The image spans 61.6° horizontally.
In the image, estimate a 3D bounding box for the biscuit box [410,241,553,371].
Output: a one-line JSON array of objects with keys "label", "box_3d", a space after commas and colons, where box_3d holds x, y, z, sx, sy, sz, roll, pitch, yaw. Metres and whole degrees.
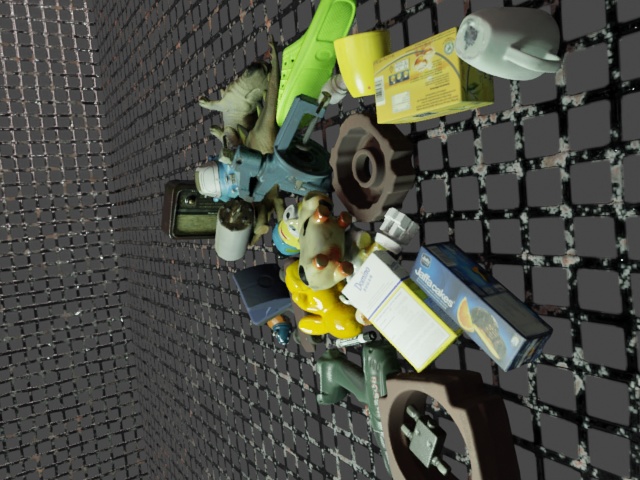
[{"label": "biscuit box", "box_3d": [0.211, 0.082, 0.731, 0.203, 0.059, 0.062, 48, 135, 42]}]

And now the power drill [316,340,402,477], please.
[{"label": "power drill", "box_3d": [0.076, 0.289, 0.970, 0.207, 0.086, 0.231, 5, 99, 61]}]

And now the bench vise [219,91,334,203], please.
[{"label": "bench vise", "box_3d": [-0.059, -0.171, 0.969, 0.129, 0.223, 0.240, -85, 21, -49]}]

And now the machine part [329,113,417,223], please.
[{"label": "machine part", "box_3d": [0.085, -0.120, 0.891, 0.180, 0.056, 0.179, 21, 115, 54]}]

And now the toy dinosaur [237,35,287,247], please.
[{"label": "toy dinosaur", "box_3d": [-0.116, -0.180, 1.146, 0.199, 0.105, 0.470, 53, 139, 38]}]

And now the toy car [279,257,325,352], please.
[{"label": "toy car", "box_3d": [-0.034, 0.134, 1.132, 0.089, 0.053, 0.202, -23, 80, 58]}]

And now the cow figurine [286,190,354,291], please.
[{"label": "cow figurine", "box_3d": [-0.002, -0.003, 0.933, 0.127, 0.085, 0.195, -46, 37, 47]}]

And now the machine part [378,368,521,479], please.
[{"label": "machine part", "box_3d": [0.186, 0.295, 0.794, 0.201, 0.087, 0.201, -19, 79, 57]}]

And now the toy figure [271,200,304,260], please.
[{"label": "toy figure", "box_3d": [-0.046, -0.023, 1.096, 0.082, 0.089, 0.180, 44, 150, 4]}]

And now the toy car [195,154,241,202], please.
[{"label": "toy car", "box_3d": [-0.216, -0.129, 1.157, 0.162, 0.103, 0.109, -155, 57, -69]}]

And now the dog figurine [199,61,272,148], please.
[{"label": "dog figurine", "box_3d": [-0.155, -0.294, 1.209, 0.191, 0.121, 0.172, -9, 123, 41]}]

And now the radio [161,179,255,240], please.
[{"label": "radio", "box_3d": [-0.252, -0.073, 1.273, 0.073, 0.229, 0.131, 23, 111, 53]}]

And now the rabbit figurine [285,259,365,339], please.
[{"label": "rabbit figurine", "box_3d": [0.009, 0.120, 1.014, 0.173, 0.122, 0.162, 48, 140, 16]}]

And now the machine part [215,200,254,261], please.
[{"label": "machine part", "box_3d": [-0.189, -0.019, 1.177, 0.243, 0.079, 0.079, 116, 137, -63]}]

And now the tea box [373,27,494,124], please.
[{"label": "tea box", "box_3d": [0.153, -0.222, 0.749, 0.170, 0.068, 0.098, 5, 101, 56]}]

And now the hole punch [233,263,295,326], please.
[{"label": "hole punch", "box_3d": [-0.125, 0.112, 1.200, 0.142, 0.116, 0.092, 58, 175, 37]}]

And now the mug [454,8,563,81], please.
[{"label": "mug", "box_3d": [0.215, -0.220, 0.617, 0.110, 0.107, 0.080, 60, 143, 35]}]

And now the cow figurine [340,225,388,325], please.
[{"label": "cow figurine", "box_3d": [0.069, 0.060, 0.942, 0.098, 0.068, 0.167, 19, 109, 61]}]

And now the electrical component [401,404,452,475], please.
[{"label": "electrical component", "box_3d": [0.150, 0.276, 0.745, 0.094, 0.021, 0.063, 41, 128, 47]}]

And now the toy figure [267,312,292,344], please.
[{"label": "toy figure", "box_3d": [-0.104, 0.174, 1.244, 0.155, 0.064, 0.057, 53, 123, 39]}]
